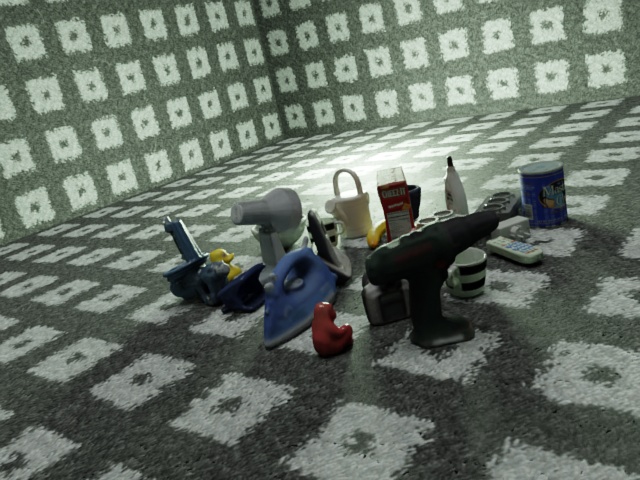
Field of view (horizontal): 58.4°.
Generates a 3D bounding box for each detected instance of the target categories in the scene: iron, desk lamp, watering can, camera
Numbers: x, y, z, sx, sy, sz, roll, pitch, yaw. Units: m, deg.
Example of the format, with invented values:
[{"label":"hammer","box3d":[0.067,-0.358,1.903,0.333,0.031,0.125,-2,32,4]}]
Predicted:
[{"label":"iron","box3d":[-0.060,0.097,1.170,0.118,0.141,0.259,-4,19,26]},{"label":"desk lamp","box3d":[-0.135,-0.014,1.448,0.204,0.214,0.117,-27,22,-38]},{"label":"watering can","box3d":[0.083,-0.107,1.614,0.100,0.194,0.173,-6,19,21]},{"label":"camera","box3d":[0.142,0.085,1.130,0.143,0.101,0.136,-15,18,-8]}]

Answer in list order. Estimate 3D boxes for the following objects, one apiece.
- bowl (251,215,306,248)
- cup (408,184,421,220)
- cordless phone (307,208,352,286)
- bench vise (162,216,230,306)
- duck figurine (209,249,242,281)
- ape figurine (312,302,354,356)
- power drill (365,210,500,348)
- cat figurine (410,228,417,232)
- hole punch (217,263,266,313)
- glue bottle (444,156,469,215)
[{"label":"bowl","box3d":[-0.115,-0.018,1.681,0.167,0.075,0.167,-12,17,4]},{"label":"cup","box3d":[0.242,-0.104,1.656,0.117,0.095,0.092,2,23,40]},{"label":"cordless phone","box3d":[0.012,0.005,1.332,0.094,0.185,0.147,-12,18,3]},{"label":"bench vise","box3d":[-0.298,0.041,1.384,0.207,0.220,0.122,-6,19,21]},{"label":"duck figurine","box3d":[-0.265,0.067,1.504,0.104,0.086,0.077,-15,18,-5]},{"label":"ape figurine","box3d":[0.014,0.154,1.023,0.076,0.092,0.077,-25,21,-33]},{"label":"power drill","box3d":[0.198,0.068,0.963,0.229,0.209,0.075,-12,18,3]},{"label":"cat figurine","box3d":[0.225,0.028,1.219,0.128,0.118,0.067,-18,18,-17]},{"label":"hole punch","box3d":[-0.177,0.107,1.309,0.100,0.091,0.109,-3,20,30]},{"label":"glue bottle","box3d":[0.366,-0.147,1.571,0.037,0.173,0.078,-18,18,-14]}]
